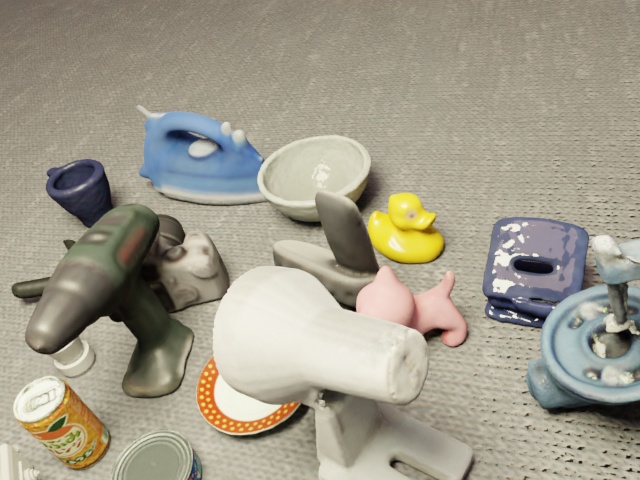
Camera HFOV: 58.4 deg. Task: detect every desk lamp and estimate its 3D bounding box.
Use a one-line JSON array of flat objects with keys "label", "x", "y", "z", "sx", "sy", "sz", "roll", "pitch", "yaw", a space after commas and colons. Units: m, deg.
[{"label": "desk lamp", "x": 0.024, "y": 0.131, "z": 0.505, "sx": 0.202, "sy": 0.214, "sz": 0.118, "roll": 18, "pitch": 51, "yaw": 31}]

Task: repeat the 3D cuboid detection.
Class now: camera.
[{"label": "camera", "x": -0.205, "y": 0.017, "z": 0.773, "sx": 0.143, "sy": 0.101, "sz": 0.136, "roll": -13, "pitch": 42, "yaw": 1}]

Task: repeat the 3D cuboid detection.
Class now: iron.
[{"label": "iron", "x": -0.177, "y": -0.143, "z": 0.908, "sx": 0.257, "sy": 0.142, "sz": 0.119, "roll": 10, "pitch": 48, "yaw": 25}]

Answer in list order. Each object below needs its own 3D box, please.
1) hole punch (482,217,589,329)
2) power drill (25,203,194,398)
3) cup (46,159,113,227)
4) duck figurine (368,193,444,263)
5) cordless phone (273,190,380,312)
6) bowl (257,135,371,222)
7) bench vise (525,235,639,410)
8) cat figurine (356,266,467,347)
[{"label": "hole punch", "x": 0.241, "y": 0.037, "z": 0.639, "sx": 0.108, "sy": 0.091, "sz": 0.101, "roll": 7, "pitch": 46, "yaw": 22}, {"label": "power drill", "x": -0.215, "y": 0.078, "z": 0.630, "sx": 0.075, "sy": 0.209, "sz": 0.229, "roll": -6, "pitch": 43, "yaw": 9}, {"label": "cup", "x": -0.383, "y": -0.071, "z": 0.920, "sx": 0.117, "sy": 0.095, "sz": 0.092, "roll": 16, "pitch": 50, "yaw": 29}, {"label": "duck figurine", "x": 0.108, "y": -0.025, "z": 0.745, "sx": 0.104, "sy": 0.086, "sz": 0.078, "roll": 19, "pitch": 52, "yaw": 31}, {"label": "cordless phone", "x": 0.006, "y": 0.002, "z": 0.669, "sx": 0.147, "sy": 0.185, "sz": 0.094, "roll": 19, "pitch": 52, "yaw": 31}, {"label": "bowl", "x": -0.003, "y": -0.079, "z": 0.842, "sx": 0.167, "sy": 0.075, "sz": 0.167, "roll": -8, "pitch": 42, "yaw": 7}, {"label": "bench vise", "x": 0.290, "y": 0.065, "z": 0.499, "sx": 0.207, "sy": 0.220, "sz": 0.121, "roll": -17, "pitch": 42, "yaw": -4}, {"label": "cat figurine", "x": 0.093, "y": 0.073, "z": 0.621, "sx": 0.128, "sy": 0.118, "sz": 0.067, "roll": -20, "pitch": 42, "yaw": -7}]
